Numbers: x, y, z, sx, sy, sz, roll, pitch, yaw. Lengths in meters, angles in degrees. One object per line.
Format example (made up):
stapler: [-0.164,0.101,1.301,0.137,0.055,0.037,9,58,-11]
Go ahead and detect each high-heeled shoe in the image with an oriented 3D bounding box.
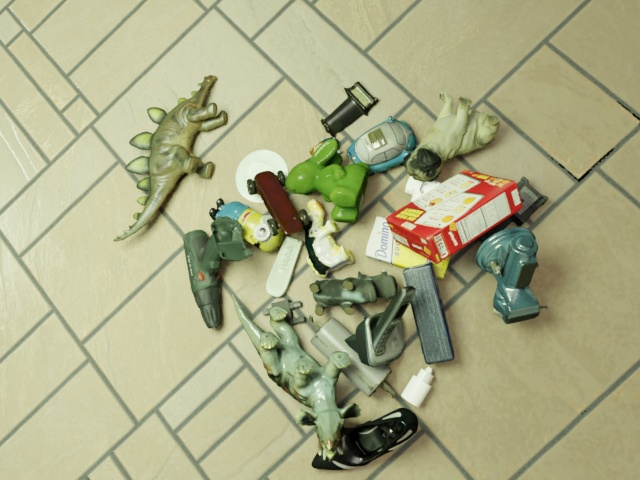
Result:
high-heeled shoe: [0.084,0.408,1.069,0.249,0.145,0.086,-31,75,3]

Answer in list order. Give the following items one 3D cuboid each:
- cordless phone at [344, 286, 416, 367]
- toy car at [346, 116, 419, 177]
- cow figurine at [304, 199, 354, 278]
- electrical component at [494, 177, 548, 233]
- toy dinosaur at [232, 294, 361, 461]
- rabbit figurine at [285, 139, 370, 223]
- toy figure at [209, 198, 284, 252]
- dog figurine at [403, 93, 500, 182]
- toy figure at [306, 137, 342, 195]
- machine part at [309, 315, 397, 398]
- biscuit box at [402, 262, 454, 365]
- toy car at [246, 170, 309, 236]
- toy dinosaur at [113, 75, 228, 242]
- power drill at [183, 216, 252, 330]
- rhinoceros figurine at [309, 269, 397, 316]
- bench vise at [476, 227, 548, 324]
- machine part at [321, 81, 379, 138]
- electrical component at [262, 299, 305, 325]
cordless phone: [0.148,0.159,1.082,0.089,0.146,0.184,42,114,28]
toy car: [0.136,-0.212,1.190,0.162,0.103,0.109,-22,76,5]
cow figurine: [-0.002,-0.004,1.202,0.098,0.068,0.167,-31,75,12]
electrical component: [0.411,-0.067,1.136,0.119,0.047,0.075,-40,74,1]
toy dinosaur: [-0.053,0.274,1.125,0.131,0.192,0.405,-20,39,-33]
rabbit figurine: [0.013,-0.134,1.149,0.170,0.121,0.159,13,73,10]
toy figure: [-0.165,-0.036,1.232,0.180,0.089,0.082,23,84,23]
dog figurine: [0.286,-0.196,1.156,0.172,0.121,0.190,24,100,-17]
toy figure: [-0.007,-0.175,1.237,0.064,0.058,0.154,34,86,-11]
machine part: [0.065,0.246,1.137,0.243,0.079,0.079,40,90,15]
biscuit box: [0.224,0.150,1.105,0.063,0.059,0.202,-13,91,16]
toy car: [-0.094,-0.080,1.191,0.089,0.053,0.202,-17,53,-19]
toy dinosaur: [-0.357,-0.202,1.293,0.199,0.105,0.471,13,74,21]
power drill: [-0.229,0.060,1.189,0.086,0.207,0.232,-7,64,-33]
rhinoceros figurine: [0.070,0.111,1.148,0.190,0.112,0.073,-9,96,22]
bench vise: [0.367,0.040,1.081,0.129,0.223,0.241,-19,47,3]
machine part: [0.063,-0.302,1.255,0.139,0.039,0.084,-44,83,-1]
electrical component: [-0.082,0.168,1.208,0.094,0.021,0.063,-13,78,9]
